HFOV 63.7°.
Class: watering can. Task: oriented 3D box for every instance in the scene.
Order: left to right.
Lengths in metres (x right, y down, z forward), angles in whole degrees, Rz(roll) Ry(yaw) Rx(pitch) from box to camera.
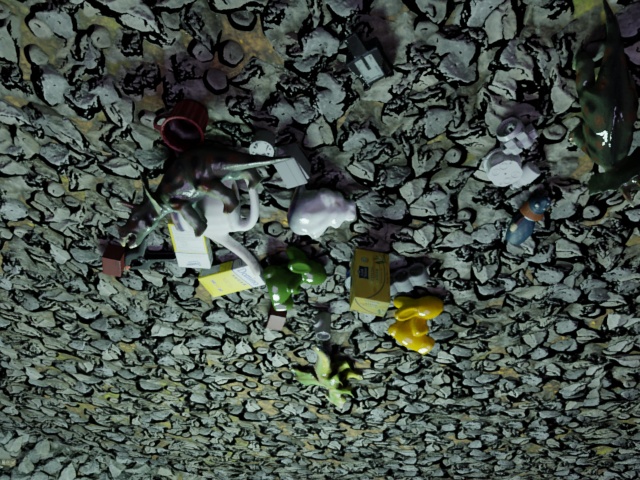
[{"bbox_3d":[-0.258,-0.054,1.273,0.224,0.106,0.341,-1,117,5],"label":"watering can"}]

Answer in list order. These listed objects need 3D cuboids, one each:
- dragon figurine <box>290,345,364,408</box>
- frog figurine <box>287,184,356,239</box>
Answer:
[{"bbox_3d":[0.002,0.477,1.801,0.241,0.125,0.403,-15,130,30],"label":"dragon figurine"},{"bbox_3d":[0.004,-0.063,1.253,0.159,0.125,0.135,19,115,2],"label":"frog figurine"}]
